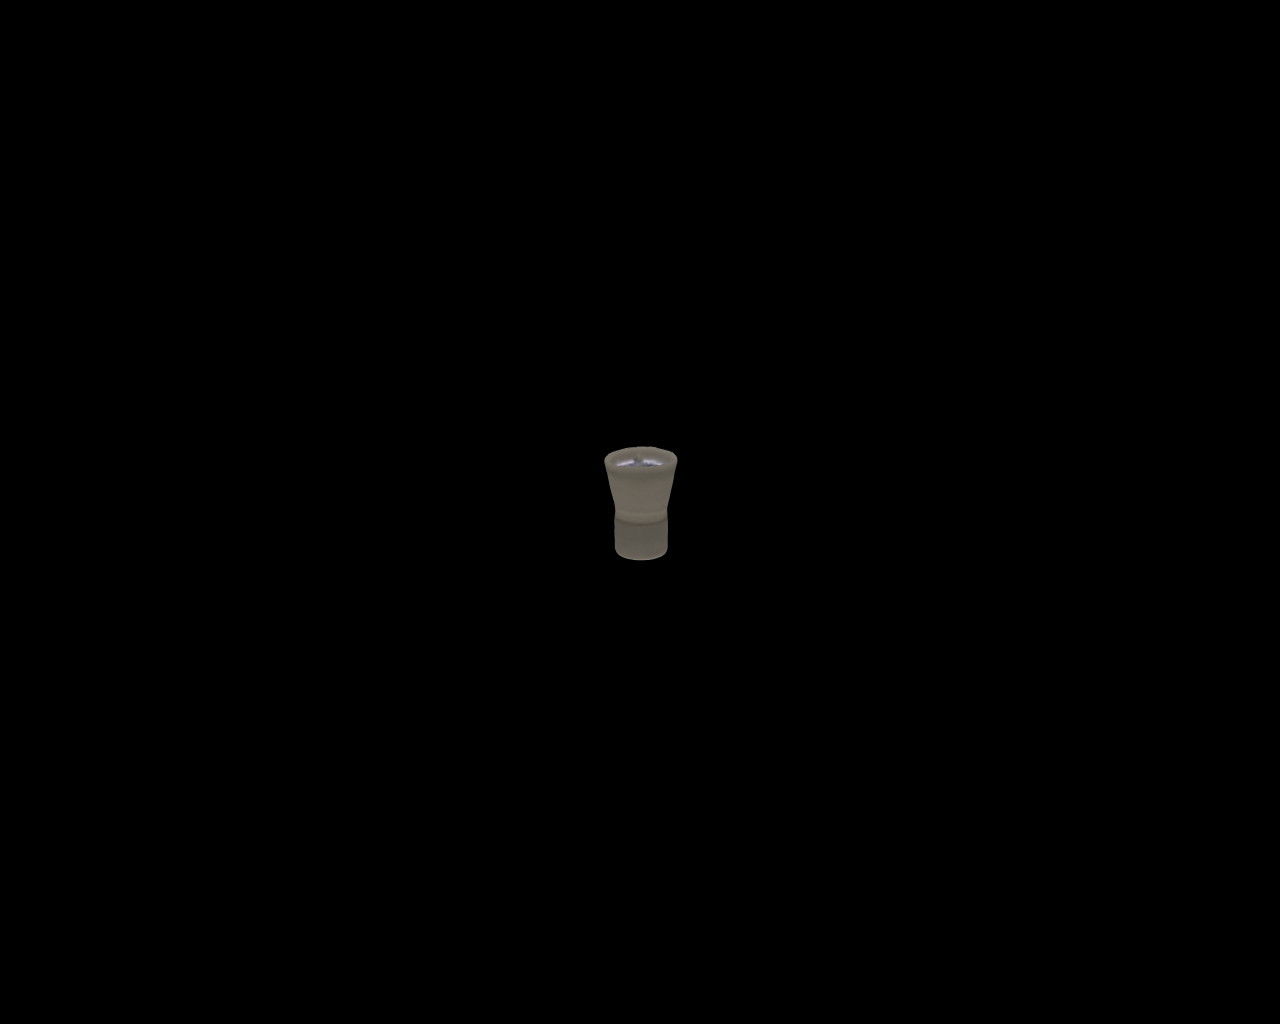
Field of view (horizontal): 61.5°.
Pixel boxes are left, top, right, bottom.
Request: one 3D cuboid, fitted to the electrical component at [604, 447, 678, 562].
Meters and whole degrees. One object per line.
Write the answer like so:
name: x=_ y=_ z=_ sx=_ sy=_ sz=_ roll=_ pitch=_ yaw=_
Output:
electrical component: x=0.001 y=-0.003 z=0.650 sx=0.044 sy=0.065 sz=0.044 roll=0 pitch=18 yaw=0
